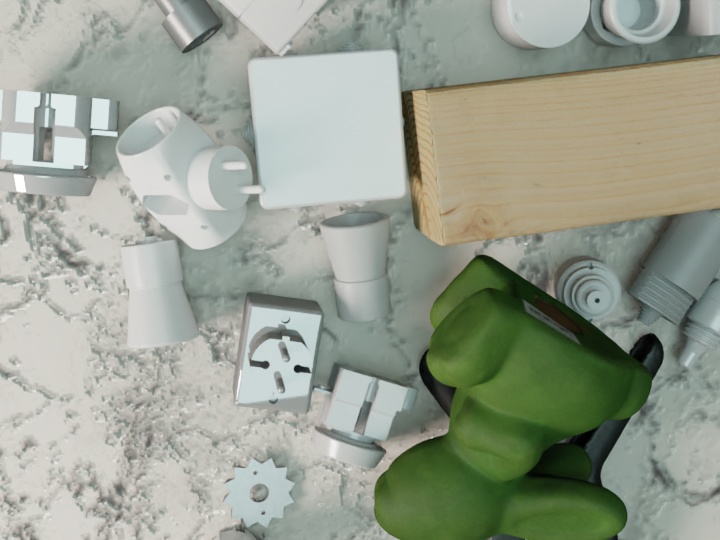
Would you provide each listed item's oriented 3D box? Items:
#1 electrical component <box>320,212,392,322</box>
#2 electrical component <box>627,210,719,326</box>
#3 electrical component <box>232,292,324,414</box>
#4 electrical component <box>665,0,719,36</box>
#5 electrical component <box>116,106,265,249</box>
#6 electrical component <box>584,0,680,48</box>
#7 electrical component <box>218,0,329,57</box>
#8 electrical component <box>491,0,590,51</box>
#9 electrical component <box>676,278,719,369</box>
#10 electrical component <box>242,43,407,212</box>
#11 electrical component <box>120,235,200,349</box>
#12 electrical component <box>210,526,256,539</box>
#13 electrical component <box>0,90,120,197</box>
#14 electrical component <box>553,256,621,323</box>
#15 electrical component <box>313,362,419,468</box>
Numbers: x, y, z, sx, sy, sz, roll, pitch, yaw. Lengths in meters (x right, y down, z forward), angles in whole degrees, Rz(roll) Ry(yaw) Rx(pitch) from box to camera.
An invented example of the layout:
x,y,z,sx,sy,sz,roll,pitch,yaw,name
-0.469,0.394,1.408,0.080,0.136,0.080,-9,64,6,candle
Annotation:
x,y,z,sx,sy,sz,roll,pitch,yaw,name
0.000,0.000,0.674,0.044,0.044,0.065,-8,105,-7,electrical component
0.208,0.001,0.703,0.043,0.043,0.081,32,94,-12,electrical component
-0.049,0.054,0.657,0.047,0.076,0.065,8,98,-10,electrical component
0.249,-0.179,0.663,0.113,0.078,0.057,-7,103,-7,electrical component
-0.090,-0.053,0.623,0.077,0.079,0.043,57,49,-38,electrical component
0.166,-0.161,0.665,0.045,0.055,0.045,-1,99,-8,electrical component
-0.038,-0.177,0.616,0.061,0.096,0.062,42,120,-12,electrical component
0.119,-0.202,0.642,0.052,0.073,0.138,6,98,-9,electrical component
0.232,0.038,0.718,0.035,0.035,0.061,30,96,-12,electrical component
-0.021,-0.086,0.652,0.100,0.048,0.099,-6,100,-7,electrical component
-0.125,0.012,0.657,0.044,0.044,0.065,-8,95,-7,electrical component
-0.081,0.189,0.689,0.040,0.046,0.040,-1,99,-8,electrical component
-0.182,-0.073,0.627,0.078,0.058,0.057,4,96,-11,electrical component
0.145,0.014,0.682,0.040,0.078,0.040,1,97,5,electrical component
-0.001,0.093,0.687,0.066,0.048,0.055,18,89,-11,electrical component
